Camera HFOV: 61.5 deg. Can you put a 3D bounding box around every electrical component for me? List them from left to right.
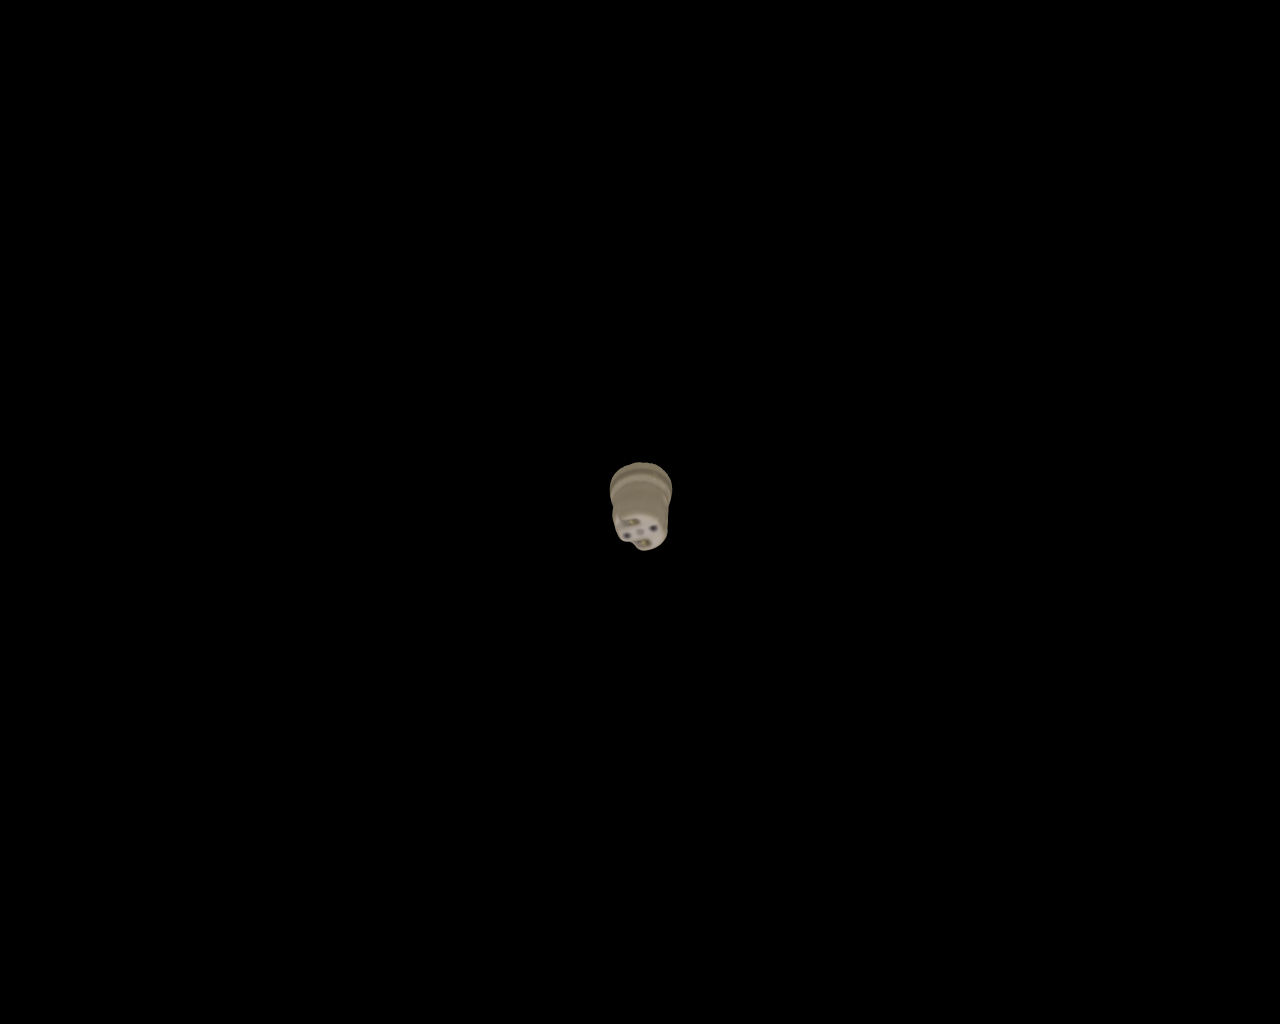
[{"bbox_3d":[0.001,-0.003,0.650,0.040,0.040,0.046,0,41,0],"label":"electrical component"}]
